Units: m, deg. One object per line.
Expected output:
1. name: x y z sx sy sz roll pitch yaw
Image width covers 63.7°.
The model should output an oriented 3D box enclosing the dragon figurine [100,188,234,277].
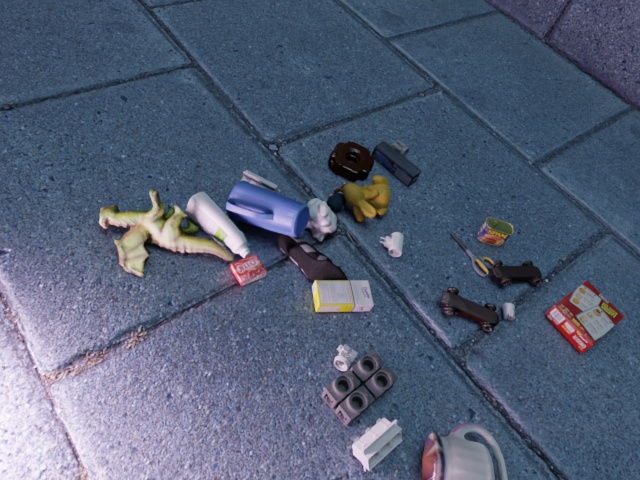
1. dragon figurine: -0.482 0.006 1.532 0.412 0.120 0.246 38 69 7

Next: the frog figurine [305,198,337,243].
1. frog figurine: 0.005 -0.085 1.688 0.123 0.156 0.140 -14 58 -27

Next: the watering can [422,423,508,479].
1. watering can: 0.358 0.615 1.258 0.224 0.101 0.356 14 50 -5
